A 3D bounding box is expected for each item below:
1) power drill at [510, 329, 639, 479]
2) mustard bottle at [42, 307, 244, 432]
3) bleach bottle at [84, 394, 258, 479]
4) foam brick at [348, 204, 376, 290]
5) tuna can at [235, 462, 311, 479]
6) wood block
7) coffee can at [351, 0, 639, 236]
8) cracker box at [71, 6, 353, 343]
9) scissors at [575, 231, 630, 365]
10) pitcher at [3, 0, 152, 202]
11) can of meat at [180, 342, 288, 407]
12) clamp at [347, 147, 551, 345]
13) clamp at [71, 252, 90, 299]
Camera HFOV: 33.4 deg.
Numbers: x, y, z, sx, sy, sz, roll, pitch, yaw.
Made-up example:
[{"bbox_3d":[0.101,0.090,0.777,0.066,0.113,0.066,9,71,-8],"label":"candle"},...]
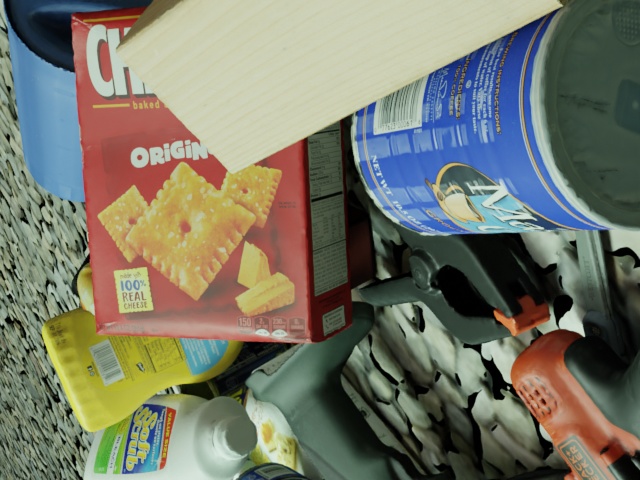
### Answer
[{"bbox_3d":[0.187,0.093,0.488,0.184,0.057,0.188,52,144,13],"label":"power drill"},{"bbox_3d":[-0.120,0.074,0.867,0.096,0.191,0.058,67,162,-2],"label":"mustard bottle"},{"bbox_3d":[-0.117,0.166,0.880,0.068,0.102,0.251,28,153,-21],"label":"bleach bottle"},{"bbox_3d":[-0.005,0.001,0.760,0.078,0.051,0.053,29,136,48],"label":"foam brick"},{"bbox_3d":[-0.035,0.215,0.808,0.034,0.086,0.086,12,123,53],"label":"tuna can"},{"bbox_3d":[0.012,-0.120,0.491,0.207,0.090,0.090,-23,119,44],"label":"wood block"},{"bbox_3d":[0.094,-0.054,0.491,0.141,0.102,0.103,-2,111,60],"label":"coffee can"},{"bbox_3d":[-0.070,-0.044,0.686,0.164,0.072,0.214,1,100,25],"label":"cracker box"},{"bbox_3d":[0.143,0.055,0.587,0.096,0.016,0.202,-11,104,58],"label":"scissors"},{"bbox_3d":[-0.188,-0.125,0.906,0.243,0.144,0.149,118,135,-61],"label":"pitcher"},{"bbox_3d":[-0.074,0.128,0.948,0.057,0.083,0.102,46,147,31],"label":"can of meat"},{"bbox_3d":[0.070,0.005,0.652,0.172,0.039,0.120,20,133,53],"label":"clamp"},{"bbox_3d":[-0.173,-0.016,0.954,0.036,0.164,0.210,46,166,-16],"label":"clamp"}]
